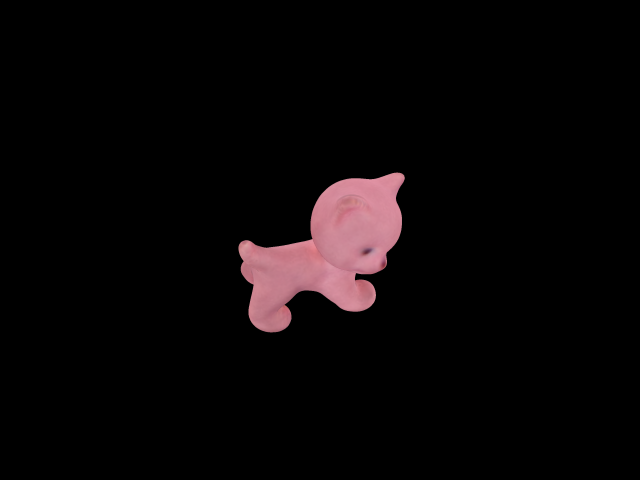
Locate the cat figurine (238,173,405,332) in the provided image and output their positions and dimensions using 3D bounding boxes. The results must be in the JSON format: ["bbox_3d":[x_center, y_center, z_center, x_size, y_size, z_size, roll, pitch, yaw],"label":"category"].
[{"bbox_3d":[0.004,0.001,0.400,0.128,0.118,0.067,-15,58,-9],"label":"cat figurine"}]
